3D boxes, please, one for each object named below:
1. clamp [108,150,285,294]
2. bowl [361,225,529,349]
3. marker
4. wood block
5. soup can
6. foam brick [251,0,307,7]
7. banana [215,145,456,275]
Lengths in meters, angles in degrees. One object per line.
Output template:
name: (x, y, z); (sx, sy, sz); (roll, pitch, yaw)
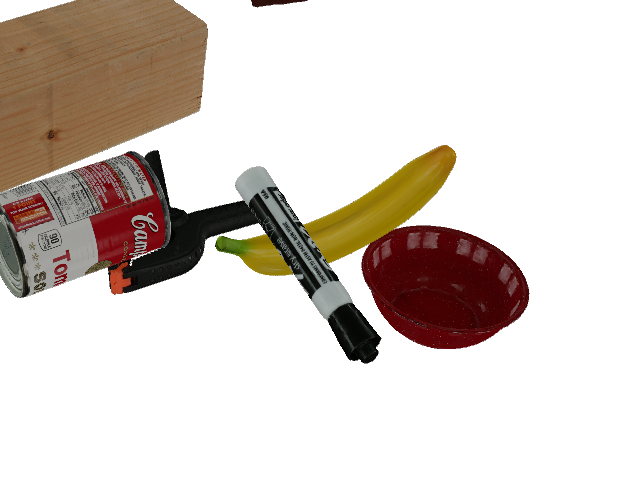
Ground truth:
clamp: (-0.154, -0.019, 1.058); (0.165, 0.036, 0.209); (23, 40, 21)
bowl: (0.114, 0.054, 1.024); (0.162, 0.055, 0.162); (7, 36, -5)
marker: (-0.006, 0.012, 0.535); (0.020, 0.121, 0.020); (-27, -28, -15)
wood block: (-0.198, -0.127, 0.856); (0.090, 0.091, 0.205); (37, 46, 27)
soup can: (-0.157, -0.011, 0.686); (0.102, 0.068, 0.069); (-22, 11, -29)
foam brick: (-0.041, -0.255, 0.948); (0.053, 0.051, 0.078); (-5, -40, 8)
banana: (0.020, -0.015, 0.838); (0.198, 0.037, 0.069); (-24, -23, 6)
